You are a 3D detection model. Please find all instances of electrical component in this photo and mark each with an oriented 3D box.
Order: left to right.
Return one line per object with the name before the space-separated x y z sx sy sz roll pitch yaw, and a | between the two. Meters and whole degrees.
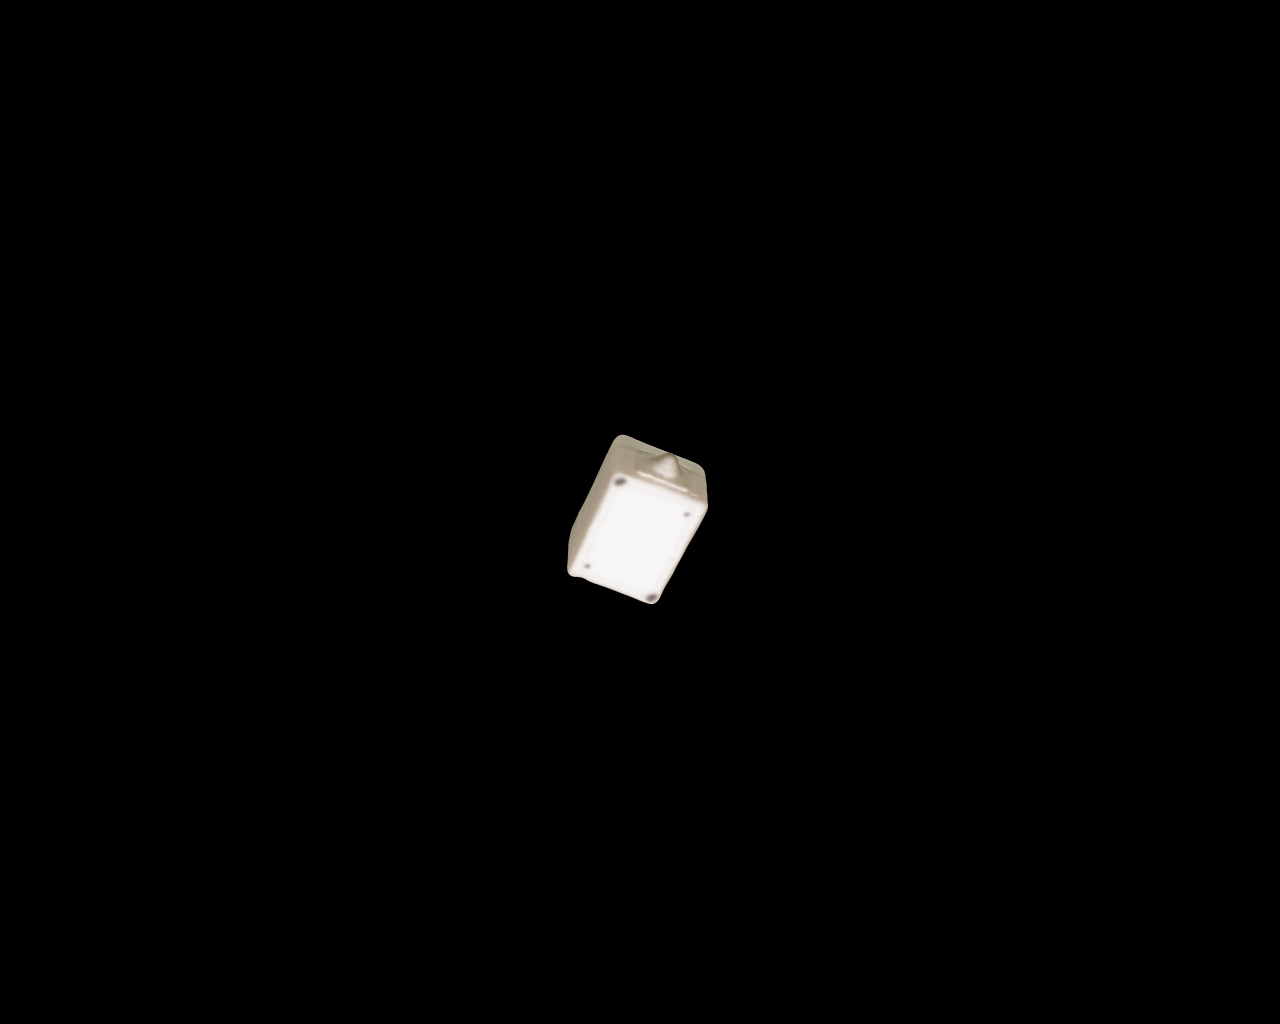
electrical component | 0.001 -0.003 0.650 0.062 0.096 0.061 21 28 -12
